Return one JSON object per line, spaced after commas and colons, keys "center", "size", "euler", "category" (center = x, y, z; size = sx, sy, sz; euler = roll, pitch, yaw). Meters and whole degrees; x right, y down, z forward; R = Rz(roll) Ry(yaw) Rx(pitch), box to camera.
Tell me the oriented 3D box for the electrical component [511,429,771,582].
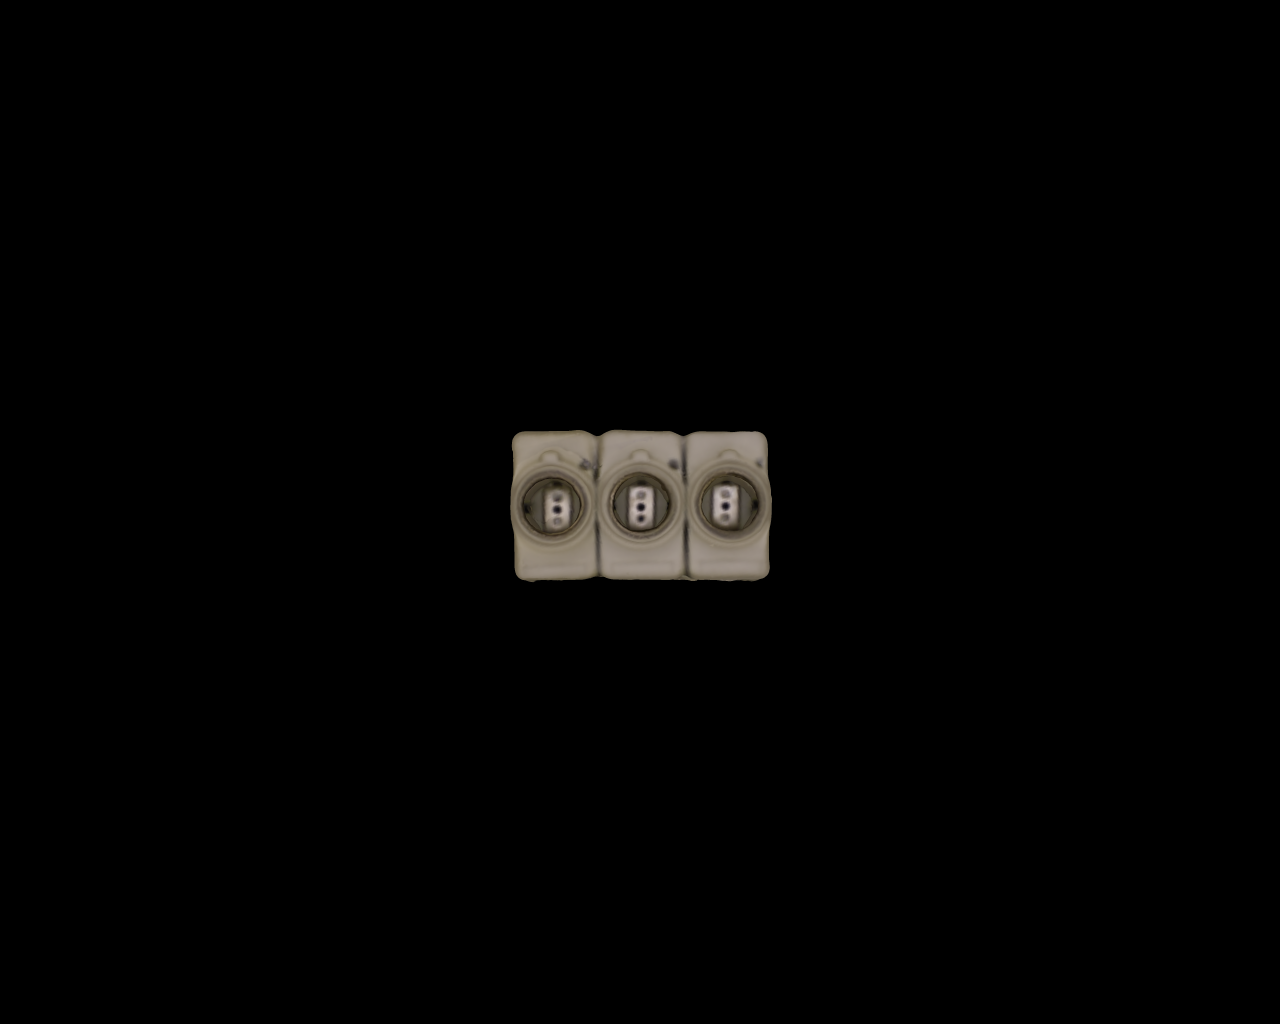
{"center": [0.001, -0.003, 0.650], "size": [0.150, 0.089, 0.061], "euler": [0, -4, 0], "category": "electrical component"}
